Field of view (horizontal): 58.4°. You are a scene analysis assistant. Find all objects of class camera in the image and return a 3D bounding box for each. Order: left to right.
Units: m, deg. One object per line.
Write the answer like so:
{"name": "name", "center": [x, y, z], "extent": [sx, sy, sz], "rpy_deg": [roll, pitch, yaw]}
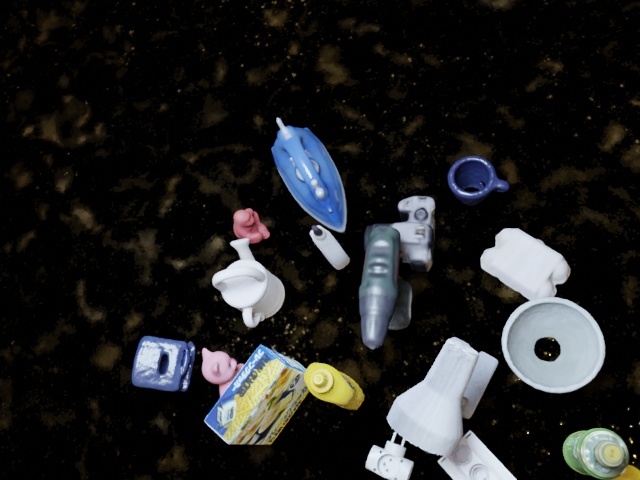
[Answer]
{"name": "camera", "center": [0.159, -0.017, 1.144], "extent": [0.136, 0.101, 0.143], "rpy_deg": [2, 71, 15]}

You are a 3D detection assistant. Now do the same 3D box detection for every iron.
{"name": "iron", "center": [-0.022, -0.142, 1.215], "extent": [0.118, 0.142, 0.258], "rpy_deg": [-31, 66, 3]}

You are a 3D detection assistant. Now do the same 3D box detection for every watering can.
{"name": "watering can", "center": [-0.149, 0.083, 1.139], "extent": [0.101, 0.194, 0.172], "rpy_deg": [-32, 66, 2]}

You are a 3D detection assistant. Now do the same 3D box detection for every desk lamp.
{"name": "desk lamp", "center": [0.212, 0.255, 0.971], "extent": [0.117, 0.214, 0.203], "rpy_deg": [26, 79, 22]}

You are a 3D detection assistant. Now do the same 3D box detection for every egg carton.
{"name": "egg carton", "center": [0.386, 0.047, 1.079], "extent": [0.150, 0.069, 0.107], "rpy_deg": [35, 83, 23]}

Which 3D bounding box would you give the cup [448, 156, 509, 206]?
{"name": "cup", "center": [0.315, -0.105, 1.138], "extent": [0.117, 0.095, 0.092], "rpy_deg": [16, 75, 19]}

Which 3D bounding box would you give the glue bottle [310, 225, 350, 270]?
{"name": "glue bottle", "center": [0.010, 0.004, 1.137], "extent": [0.037, 0.173, 0.078], "rpy_deg": [-42, 66, -2]}

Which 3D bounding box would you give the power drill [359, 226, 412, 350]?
{"name": "power drill", "center": [0.120, 0.101, 1.054], "extent": [0.075, 0.209, 0.229], "rpy_deg": [0, 71, 15]}

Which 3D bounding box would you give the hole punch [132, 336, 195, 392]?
{"name": "hole punch", "center": [-0.320, 0.255, 1.179], "extent": [0.101, 0.091, 0.109], "rpy_deg": [2, 71, 15]}

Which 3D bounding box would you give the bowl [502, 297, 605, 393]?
{"name": "bowl", "center": [0.410, 0.190, 1.018], "extent": [0.167, 0.075, 0.167], "rpy_deg": [-5, 70, 13]}

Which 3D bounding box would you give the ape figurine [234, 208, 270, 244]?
{"name": "ape figurine", "center": [-0.158, -0.036, 1.240], "extent": [0.076, 0.092, 0.078], "rpy_deg": [-3, 70, 14]}

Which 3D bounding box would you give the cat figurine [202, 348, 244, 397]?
{"name": "cat figurine", "center": [-0.191, 0.274, 1.123], "extent": [0.067, 0.118, 0.127], "rpy_deg": [-15, 68, 9]}

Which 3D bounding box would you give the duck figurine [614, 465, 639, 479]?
{"name": "duck figurine", "center": [0.506, 0.412, 0.908], "extent": [0.077, 0.086, 0.104], "rpy_deg": [-22, 67, 6]}
